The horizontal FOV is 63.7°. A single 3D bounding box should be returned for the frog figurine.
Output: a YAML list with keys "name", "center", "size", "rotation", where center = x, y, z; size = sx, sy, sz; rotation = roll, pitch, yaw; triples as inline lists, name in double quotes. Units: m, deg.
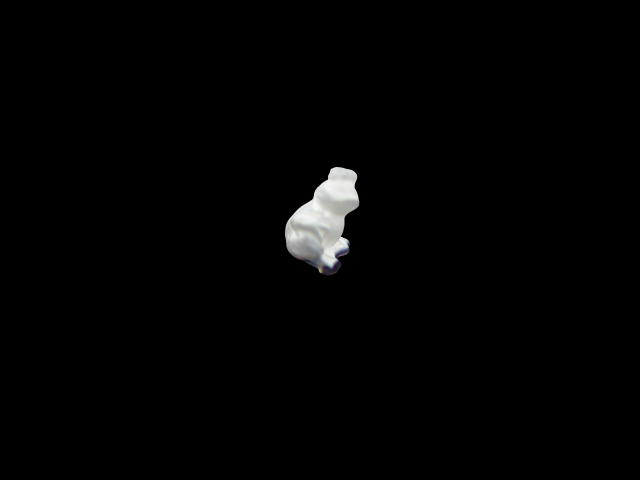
- name: "frog figurine"
  center: [0.003, -0.043, 0.850]
  size: [0.123, 0.156, 0.139]
  rotation: [17, 29, 33]
